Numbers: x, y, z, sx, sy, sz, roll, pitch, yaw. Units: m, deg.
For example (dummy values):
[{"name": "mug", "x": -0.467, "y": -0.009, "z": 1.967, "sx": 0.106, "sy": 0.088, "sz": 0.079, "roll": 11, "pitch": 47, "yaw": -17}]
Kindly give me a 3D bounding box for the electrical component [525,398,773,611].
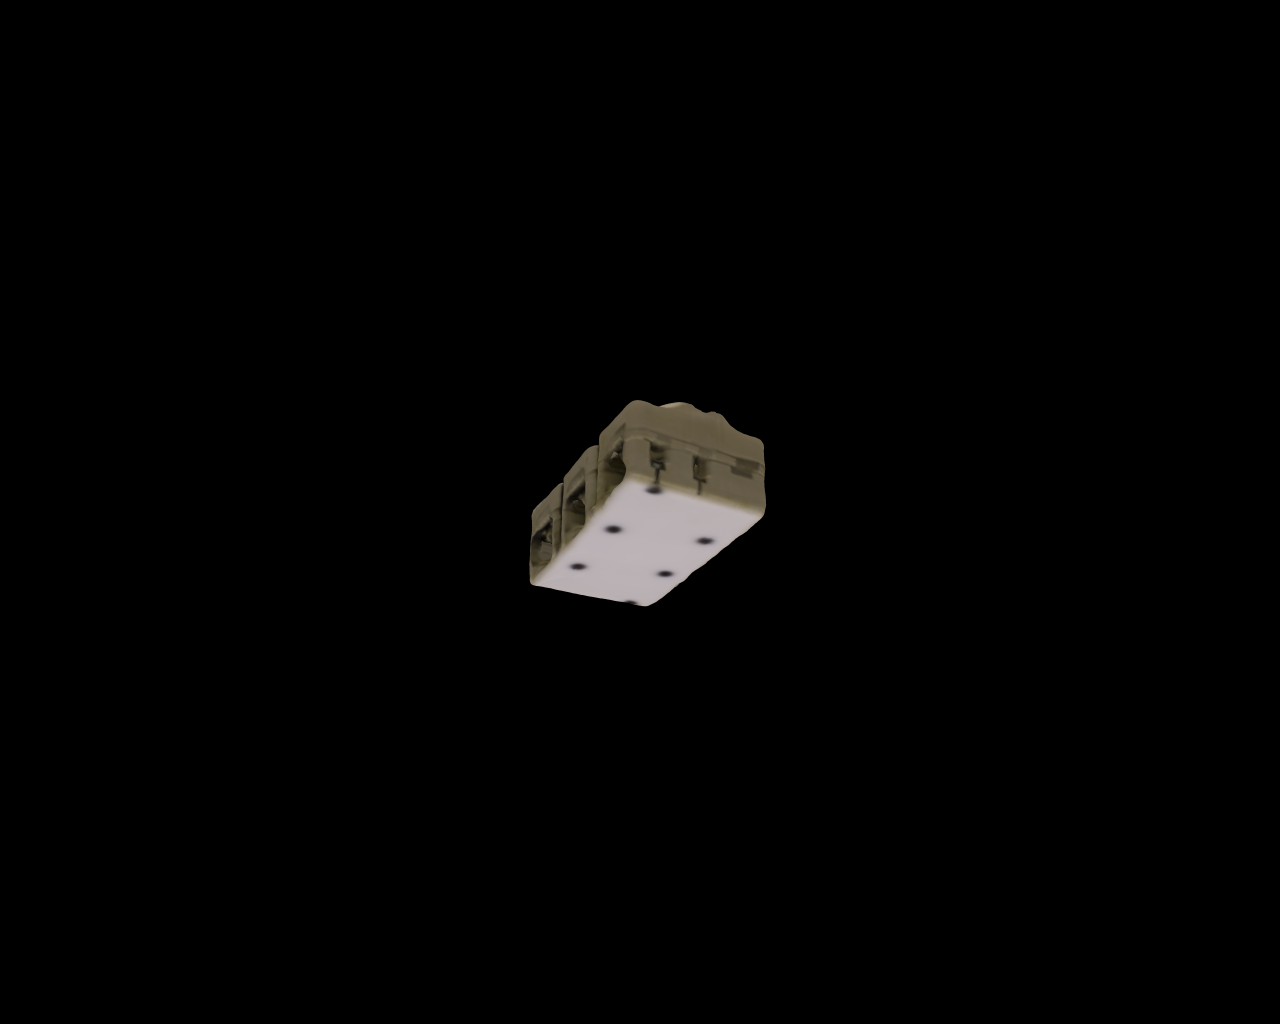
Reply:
[{"name": "electrical component", "x": 0.001, "y": -0.003, "z": 0.650, "sx": 0.089, "sy": 0.062, "sz": 0.150, "roll": 14, "pitch": -32, "yaw": -24}]
